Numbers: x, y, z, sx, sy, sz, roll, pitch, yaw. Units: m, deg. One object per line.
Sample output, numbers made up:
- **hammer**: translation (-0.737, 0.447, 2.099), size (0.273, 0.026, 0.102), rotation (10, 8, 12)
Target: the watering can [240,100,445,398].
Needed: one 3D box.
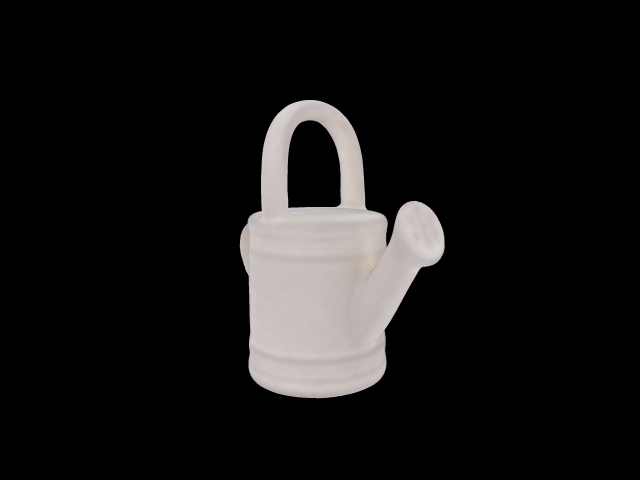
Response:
- **watering can**: translation (0.005, 0.001, 0.402), size (0.172, 0.194, 0.101), rotation (4, 10, 22)
